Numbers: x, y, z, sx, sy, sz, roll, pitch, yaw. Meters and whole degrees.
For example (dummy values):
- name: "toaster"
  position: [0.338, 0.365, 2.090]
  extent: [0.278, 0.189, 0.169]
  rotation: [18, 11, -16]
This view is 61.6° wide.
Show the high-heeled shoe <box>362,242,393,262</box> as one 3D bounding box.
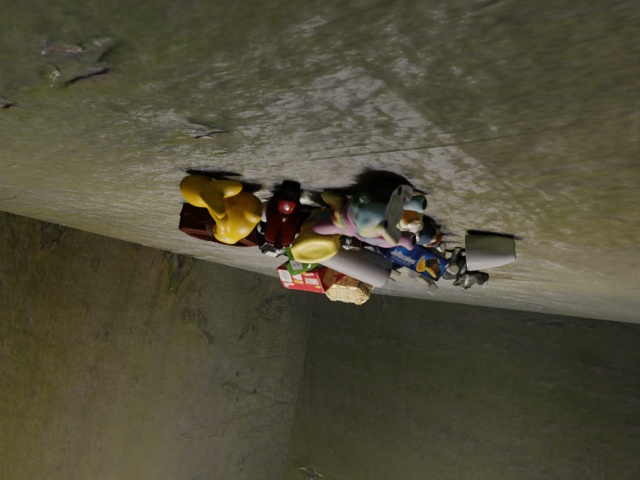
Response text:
- name: "high-heeled shoe"
  position: [0.181, -0.007, 1.336]
  extent: [0.145, 0.086, 0.248]
  rotation: [-35, 160, 36]

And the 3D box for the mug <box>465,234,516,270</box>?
- name: "mug"
  position: [0.385, 0.030, 1.209]
  extent: [0.107, 0.081, 0.109]
  rotation: [-4, 162, 20]

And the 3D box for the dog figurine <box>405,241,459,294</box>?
- name: "dog figurine"
  position: [0.256, 0.038, 1.421]
  extent: [0.172, 0.121, 0.191]
  rotation: [56, 179, -18]

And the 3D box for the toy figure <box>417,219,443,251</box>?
- name: "toy figure"
  position: [0.237, -0.011, 1.188]
  extent: [0.058, 0.064, 0.154]
  rotation: [-36, 157, 20]

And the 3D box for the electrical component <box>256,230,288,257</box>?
- name: "electrical component"
  position: [-0.105, -0.005, 1.458]
  extent: [0.134, 0.058, 0.114]
  rotation: [-32, 143, 32]

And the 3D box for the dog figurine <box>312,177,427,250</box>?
- name: "dog figurine"
  position: [0.068, -0.050, 0.981]
  extent: [0.219, 0.108, 0.191]
  rotation: [7, 172, 36]

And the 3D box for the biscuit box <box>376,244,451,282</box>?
- name: "biscuit box"
  position: [0.215, 0.031, 1.242]
  extent: [0.202, 0.062, 0.059]
  rotation: [24, -162, -37]

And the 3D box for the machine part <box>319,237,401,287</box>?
- name: "machine part"
  position: [0.079, 0.047, 1.245]
  extent: [0.243, 0.079, 0.079]
  rotation: [22, 168, -18]

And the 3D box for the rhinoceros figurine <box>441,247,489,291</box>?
- name: "rhinoceros figurine"
  position: [0.378, 0.078, 1.435]
  extent: [0.073, 0.112, 0.190]
  rotation: [16, 178, -19]

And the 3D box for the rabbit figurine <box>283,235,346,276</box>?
- name: "rabbit figurine"
  position: [-0.003, -0.004, 1.368]
  extent: [0.159, 0.121, 0.170]
  rotation: [-23, -175, 44]

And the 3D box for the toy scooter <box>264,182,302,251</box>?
- name: "toy scooter"
  position: [-0.078, -0.039, 1.113]
  extent: [0.075, 0.135, 0.184]
  rotation: [10, 173, -6]

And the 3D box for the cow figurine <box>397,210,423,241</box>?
- name: "cow figurine"
  position: [0.157, -0.028, 1.092]
  extent: [0.098, 0.068, 0.167]
  rotation: [26, 164, -34]

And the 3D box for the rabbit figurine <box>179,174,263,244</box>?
- name: "rabbit figurine"
  position: [-0.213, -0.075, 1.122]
  extent: [0.173, 0.122, 0.162]
  rotation: [33, 171, -18]

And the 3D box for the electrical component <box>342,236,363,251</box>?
- name: "electrical component"
  position: [0.075, -0.023, 1.181]
  extent: [0.045, 0.102, 0.078]
  rotation: [15, 160, -10]

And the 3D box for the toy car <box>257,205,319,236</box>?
- name: "toy car"
  position: [-0.074, -0.042, 1.290]
  extent: [0.202, 0.073, 0.056]
  rotation: [3, 165, 41]

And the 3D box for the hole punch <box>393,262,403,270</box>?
- name: "hole punch"
  position: [0.213, 0.058, 1.577]
  extent: [0.116, 0.092, 0.142]
  rotation: [8, 168, -9]

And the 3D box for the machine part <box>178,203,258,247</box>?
- name: "machine part"
  position: [-0.280, -0.039, 1.521]
  extent: [0.201, 0.087, 0.201]
  rotation: [7, 172, 16]
